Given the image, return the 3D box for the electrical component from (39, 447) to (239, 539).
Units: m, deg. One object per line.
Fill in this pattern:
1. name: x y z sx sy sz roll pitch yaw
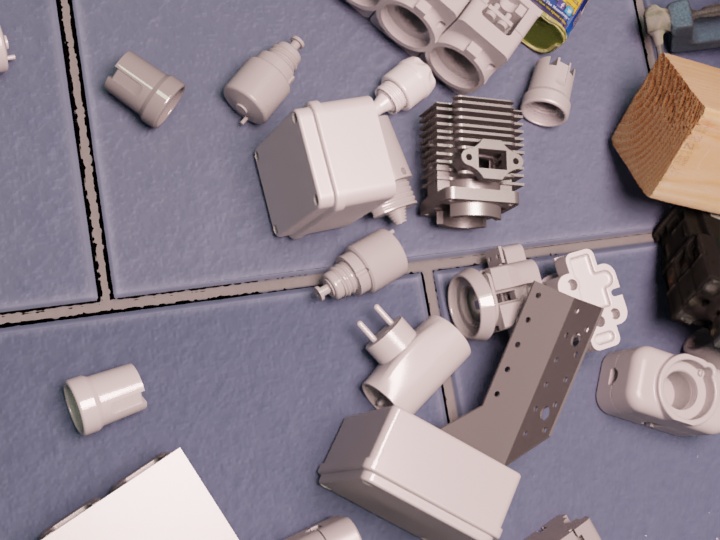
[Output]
1. electrical component: -0.120 0.227 0.720 0.105 0.060 0.186 -33 92 -21

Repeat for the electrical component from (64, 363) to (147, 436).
1. electrical component: -0.175 0.087 0.739 0.046 0.040 0.040 -19 87 -27

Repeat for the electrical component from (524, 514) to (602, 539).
1. electrical component: 0.144 0.234 0.814 0.089 0.050 0.055 -29 90 -21

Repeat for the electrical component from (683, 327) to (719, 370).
1. electrical component: 0.308 0.081 0.904 0.044 0.044 0.065 -40 99 -21

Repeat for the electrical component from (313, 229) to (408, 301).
1. electrical component: 0.000 0.000 0.813 0.078 0.040 0.040 -30 91 -21

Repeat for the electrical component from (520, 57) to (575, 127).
1. electrical component: 0.158 -0.149 0.895 0.040 0.040 0.046 23 67 -14

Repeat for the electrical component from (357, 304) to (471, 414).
1. electrical component: 0.031 0.062 0.811 0.077 0.043 0.079 -44 96 -20

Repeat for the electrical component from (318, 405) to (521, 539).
1. electrical component: 0.039 0.147 0.764 0.109 0.109 0.056 30 70 -11

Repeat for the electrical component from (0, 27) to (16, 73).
1. electrical component: -0.281 -0.152 0.745 0.078 0.040 0.040 -14 85 -20

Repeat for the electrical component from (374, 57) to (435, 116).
1. electrical component: 0.029 -0.140 0.852 0.061 0.035 0.035 -40 94 -18

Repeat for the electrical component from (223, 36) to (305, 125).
1. electrical component: -0.069 -0.147 0.816 0.040 0.040 0.078 39 70 -8

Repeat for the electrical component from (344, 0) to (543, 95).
1. electrical component: 0.052 -0.212 0.843 0.150 0.089 0.061 38 70 -9

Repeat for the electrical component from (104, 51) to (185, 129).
1. electrical component: -0.157 -0.132 0.785 0.046 0.040 0.040 35 71 -4

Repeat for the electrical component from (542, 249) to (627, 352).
1. electrical component: 0.171 0.027 0.857 0.058 0.057 0.078 -15 85 -21

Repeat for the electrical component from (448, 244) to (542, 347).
1. electrical component: 0.105 0.023 0.836 0.057 0.058 0.078 -11 84 -23

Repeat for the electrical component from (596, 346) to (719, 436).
1. electrical component: 0.249 0.098 0.870 0.095 0.059 0.053 18 75 -15

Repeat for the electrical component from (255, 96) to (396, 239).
1. electrical component: -0.028 -0.072 0.778 0.057 0.113 0.078 -12 84 -23

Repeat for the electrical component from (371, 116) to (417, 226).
1. electrical component: 0.017 -0.073 0.830 0.043 0.043 0.081 -21 88 -21

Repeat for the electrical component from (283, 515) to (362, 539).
1. electrical component: -0.021 0.229 0.757 0.059 0.054 0.095 -21 87 -21
